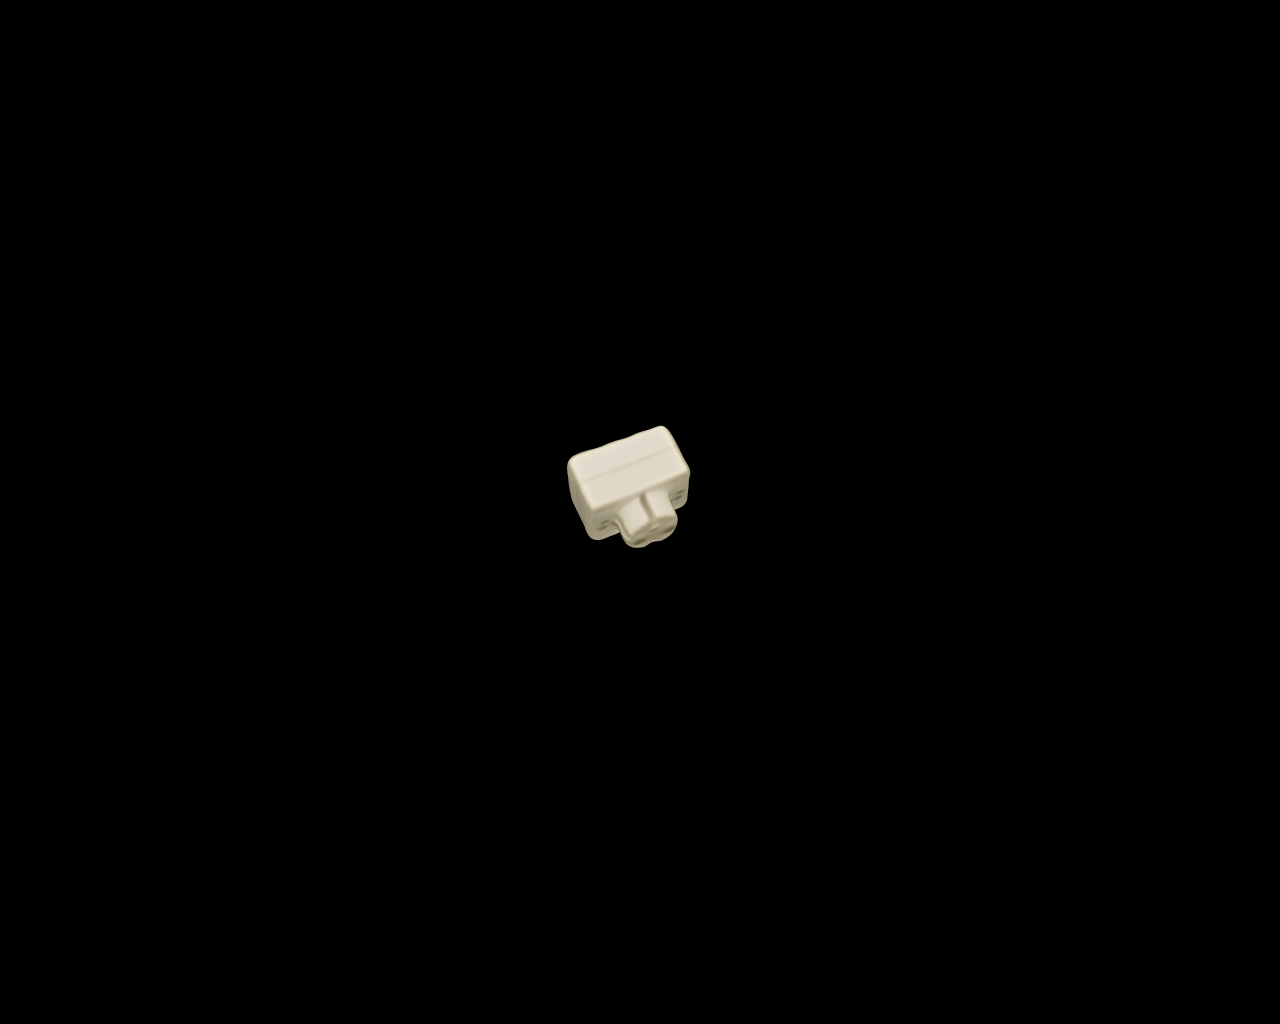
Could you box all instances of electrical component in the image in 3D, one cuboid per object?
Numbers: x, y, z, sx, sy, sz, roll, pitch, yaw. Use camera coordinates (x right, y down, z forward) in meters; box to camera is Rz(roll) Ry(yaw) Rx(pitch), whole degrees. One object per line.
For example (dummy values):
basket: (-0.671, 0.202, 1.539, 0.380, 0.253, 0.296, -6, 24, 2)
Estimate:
electrical component: (0.001, -0.003, 0.650, 0.066, 0.077, 0.047, -22, -25, -10)
